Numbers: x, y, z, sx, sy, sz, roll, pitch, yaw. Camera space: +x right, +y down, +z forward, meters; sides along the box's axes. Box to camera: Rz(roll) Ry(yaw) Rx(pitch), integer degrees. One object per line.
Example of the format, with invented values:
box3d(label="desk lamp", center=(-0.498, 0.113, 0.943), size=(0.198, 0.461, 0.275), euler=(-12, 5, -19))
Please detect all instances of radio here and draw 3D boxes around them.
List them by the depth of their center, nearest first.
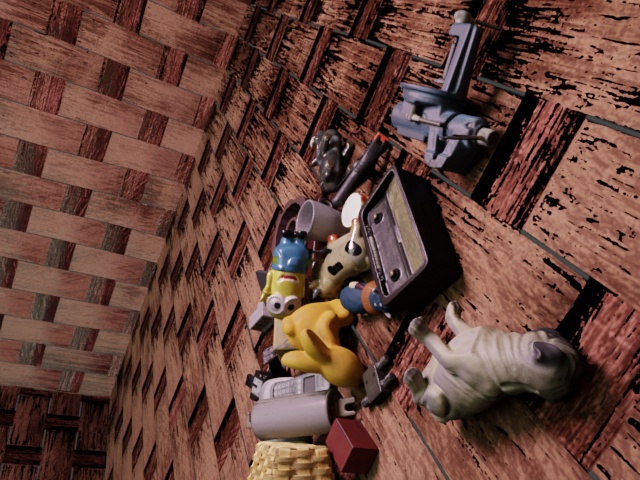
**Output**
box3d(label="radio", center=(0.140, -0.002, 0.898), size=(0.131, 0.073, 0.230), euler=(-53, 32, 37))

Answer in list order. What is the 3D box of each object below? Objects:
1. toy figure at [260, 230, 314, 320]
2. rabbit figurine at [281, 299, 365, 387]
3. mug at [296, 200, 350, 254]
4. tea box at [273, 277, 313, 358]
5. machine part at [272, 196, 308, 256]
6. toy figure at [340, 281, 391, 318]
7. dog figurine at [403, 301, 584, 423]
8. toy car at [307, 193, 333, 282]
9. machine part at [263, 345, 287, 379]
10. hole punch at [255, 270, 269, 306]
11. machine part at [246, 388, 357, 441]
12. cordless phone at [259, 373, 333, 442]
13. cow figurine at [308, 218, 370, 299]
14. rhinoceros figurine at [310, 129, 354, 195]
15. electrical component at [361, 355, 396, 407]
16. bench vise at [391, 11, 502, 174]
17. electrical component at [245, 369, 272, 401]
box3d(label="toy figure", center=(-0.061, 0.071, 1.078), size=(0.082, 0.089, 0.180), euler=(5, 84, 20))
box3d(label="rabbit figurine", center=(0.013, 0.195, 0.985), size=(0.122, 0.162, 0.173), euler=(-54, 50, 18))
box3d(label="mug", center=(0.012, -0.021, 1.132), size=(0.081, 0.107, 0.109), euler=(26, 103, 65))
box3d(label="tea box", center=(-0.055, 0.168, 1.155), size=(0.098, 0.068, 0.170), euler=(71, -164, -57))
box3d(label="machine part", center=(-0.058, -0.022, 1.333), size=(0.179, 0.056, 0.179), euler=(-41, 40, 48))
box3d(label="toy figure", center=(0.088, 0.103, 0.957), size=(0.058, 0.064, 0.154), euler=(-61, 21, -19))
box3d(label="dog figurine", center=(0.210, 0.175, 0.648), size=(0.191, 0.121, 0.172), euler=(19, 127, 48))
box3d(label="toy car", center=(-0.002, -0.004, 1.213), size=(0.089, 0.053, 0.202), euler=(153, 125, -70))
box3d(label="machine part", center=(-0.095, 0.285, 1.190), size=(0.138, 0.039, 0.084), euler=(77, -173, -45))
box3d(label="hole punch", center=(-0.089, 0.118, 1.304), size=(0.142, 0.092, 0.115), euler=(1, 106, 61))
box3d(label="machine part", center=(-0.041, 0.324, 0.994), size=(0.243, 0.079, 0.079), euler=(-17, 56, 26))
box3d(label="cordless phone", center=(-0.037, 0.338, 1.072), size=(0.184, 0.088, 0.146), euler=(-29, 49, 36))
box3d(label="cow figurine", center=(0.046, 0.050, 1.057), size=(0.195, 0.085, 0.127), euler=(-35, 40, 52))
box3d(label="rhinoceros figurine", center=(0.026, -0.189, 1.249), size=(0.112, 0.073, 0.190), euler=(117, 152, -47))
box3d(label="electrical component", center=(0.095, 0.241, 0.911), size=(0.094, 0.021, 0.063), euler=(-57, 30, 33))
box3d(label="bench vise", center=(0.206, -0.234, 0.844), size=(0.224, 0.129, 0.240), euler=(-136, 57, -63))
box3d(label="electrical component", center=(-0.138, 0.353, 1.290), size=(0.119, 0.048, 0.075), euler=(-9, 67, 63))
